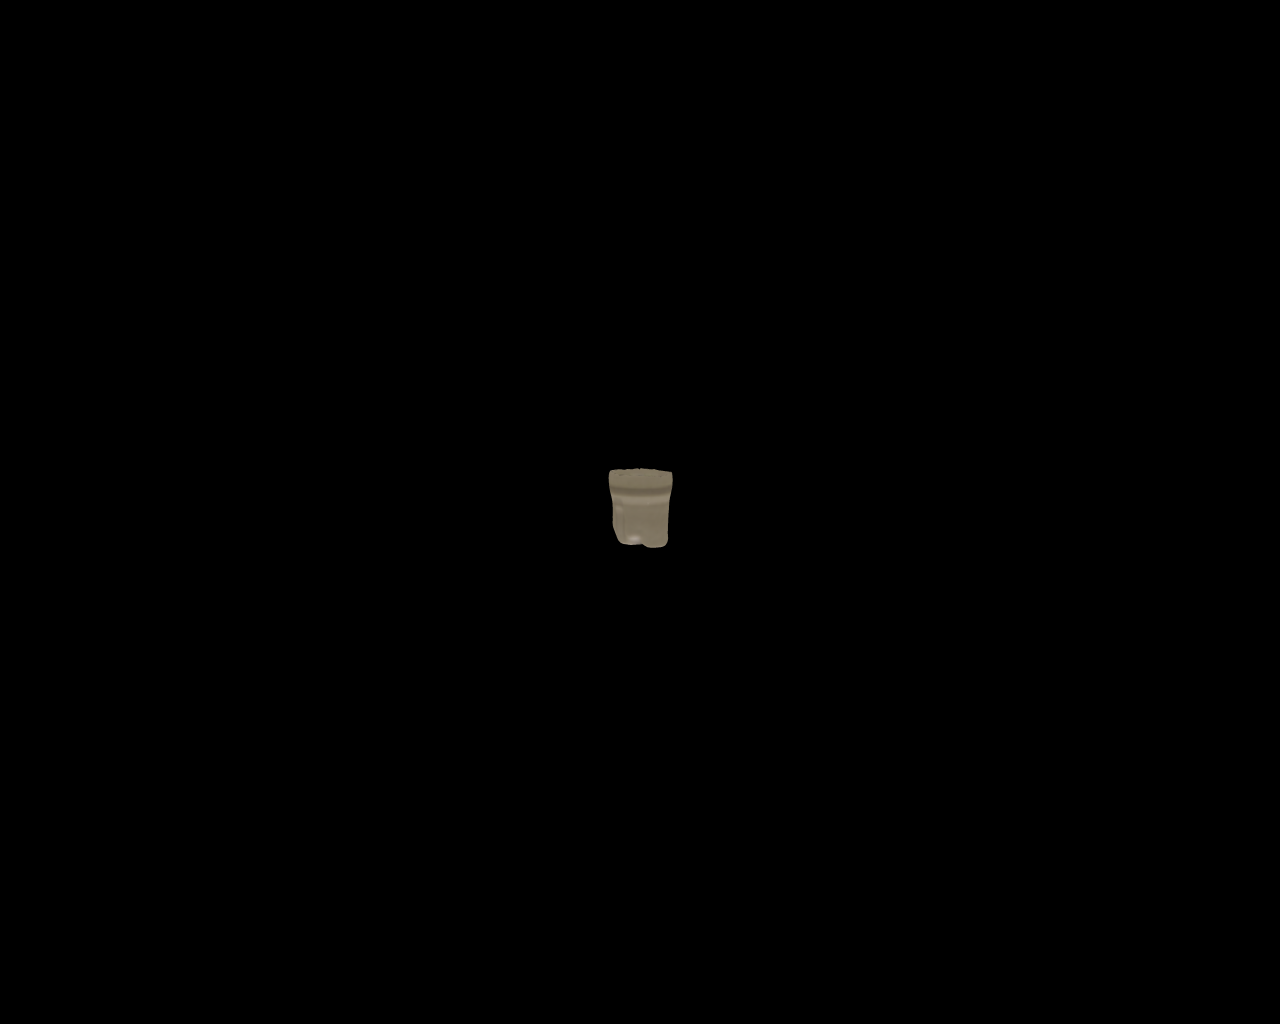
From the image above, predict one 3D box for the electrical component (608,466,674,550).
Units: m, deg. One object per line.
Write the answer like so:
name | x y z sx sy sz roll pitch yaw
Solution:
electrical component | 0.001 -0.003 0.650 0.040 0.046 0.040 0 9 0
